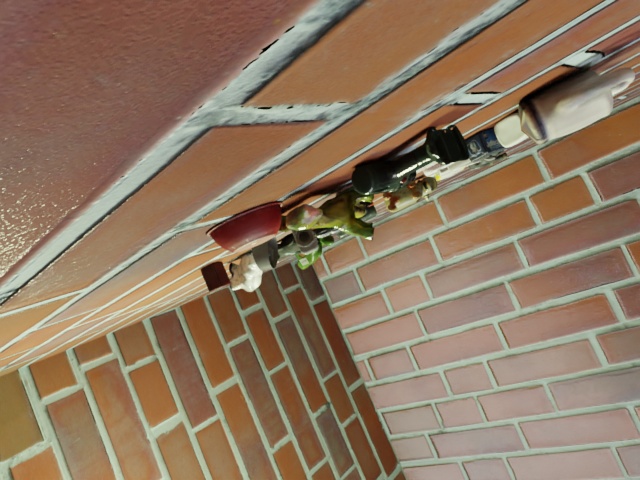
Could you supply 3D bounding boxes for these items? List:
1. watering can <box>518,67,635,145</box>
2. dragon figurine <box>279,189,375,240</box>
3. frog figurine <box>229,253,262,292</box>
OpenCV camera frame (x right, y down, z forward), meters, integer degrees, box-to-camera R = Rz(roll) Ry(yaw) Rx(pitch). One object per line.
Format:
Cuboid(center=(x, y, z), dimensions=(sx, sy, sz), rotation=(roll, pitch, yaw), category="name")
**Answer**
Cuboid(center=(0.537, -0.284, 1.097), dimensions=(0.222, 0.104, 0.349), rotation=(-24, 176, 21), category="watering can")
Cuboid(center=(0.004, -0.058, 1.158), dimensions=(0.243, 0.122, 0.410), rotation=(-3, -178, 1), category="dragon figurine")
Cuboid(center=(-0.231, 0.098, 1.746), dimensions=(0.157, 0.121, 0.141), rotation=(-37, -158, 33), category="frog figurine")
